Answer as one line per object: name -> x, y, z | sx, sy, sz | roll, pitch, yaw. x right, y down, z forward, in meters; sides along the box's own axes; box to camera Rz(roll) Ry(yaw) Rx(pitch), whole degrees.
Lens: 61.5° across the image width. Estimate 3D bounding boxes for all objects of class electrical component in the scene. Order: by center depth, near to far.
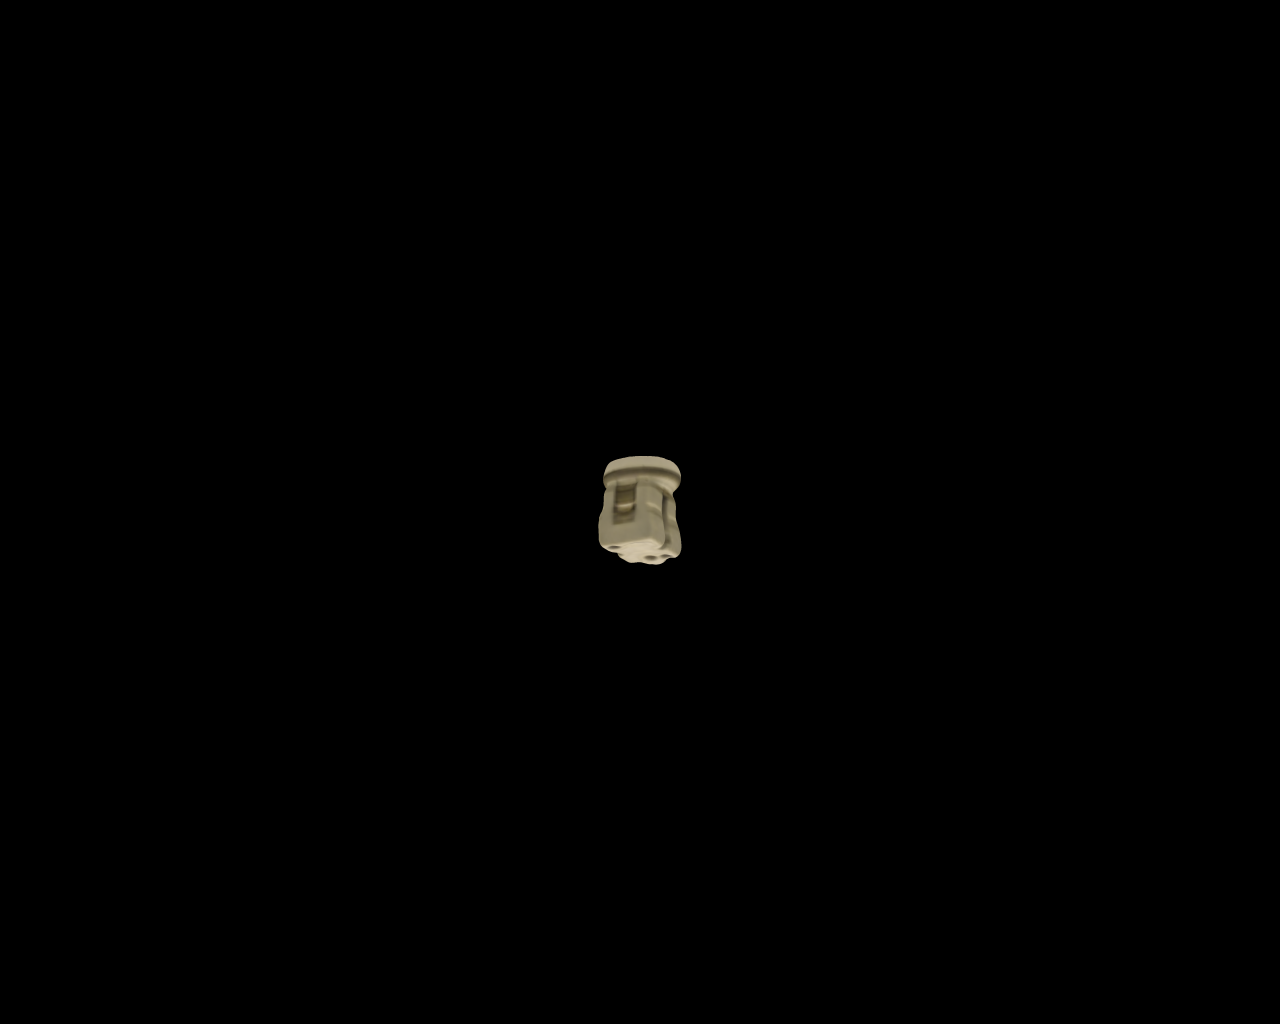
electrical component -> 0.001, -0.003, 0.650 | 0.048, 0.055, 0.066 | -8, -20, 22
